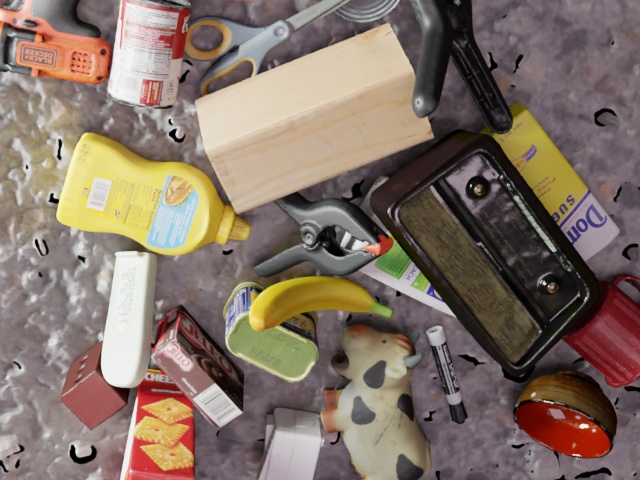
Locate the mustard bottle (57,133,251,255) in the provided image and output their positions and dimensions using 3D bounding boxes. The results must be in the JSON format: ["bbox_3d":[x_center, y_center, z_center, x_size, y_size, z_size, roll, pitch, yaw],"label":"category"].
[{"bbox_3d":[-0.163,-0.036,1.087,0.191,0.058,0.096,18,108,-9],"label":"mustard bottle"}]

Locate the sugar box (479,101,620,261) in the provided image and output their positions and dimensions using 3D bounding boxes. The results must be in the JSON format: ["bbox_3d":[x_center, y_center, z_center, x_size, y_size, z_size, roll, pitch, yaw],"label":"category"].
[{"bbox_3d":[0.226,-0.047,1.113,0.093,0.048,0.176,-39,106,10],"label":"sugar box"}]

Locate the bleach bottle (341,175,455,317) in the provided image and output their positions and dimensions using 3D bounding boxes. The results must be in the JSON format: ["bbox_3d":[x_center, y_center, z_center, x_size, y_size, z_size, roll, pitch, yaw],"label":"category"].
[{"bbox_3d":[0.152,0.030,1.128,0.250,0.068,0.103,25,106,-14],"label":"bleach bottle"}]

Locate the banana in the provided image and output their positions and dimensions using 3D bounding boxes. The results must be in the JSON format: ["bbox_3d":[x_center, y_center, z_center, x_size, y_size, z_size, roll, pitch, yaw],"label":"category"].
[{"bbox_3d":[-0.010,0.063,1.098,0.197,0.070,0.037,-3,109,-44],"label":"banana"}]

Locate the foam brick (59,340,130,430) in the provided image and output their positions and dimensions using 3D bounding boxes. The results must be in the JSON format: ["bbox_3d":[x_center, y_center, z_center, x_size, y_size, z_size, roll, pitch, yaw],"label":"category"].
[{"bbox_3d":[-0.237,0.154,1.138,0.053,0.078,0.051,-36,109,9],"label":"foam brick"}]

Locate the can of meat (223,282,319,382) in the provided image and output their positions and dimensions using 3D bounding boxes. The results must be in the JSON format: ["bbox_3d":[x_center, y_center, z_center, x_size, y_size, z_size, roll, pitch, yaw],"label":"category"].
[{"bbox_3d":[-0.051,0.098,1.126,0.102,0.084,0.057,27,104,-12],"label":"can of meat"}]

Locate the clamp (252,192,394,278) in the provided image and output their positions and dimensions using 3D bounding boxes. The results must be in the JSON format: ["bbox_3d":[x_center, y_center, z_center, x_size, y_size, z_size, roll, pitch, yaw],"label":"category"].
[{"bbox_3d":[-0.007,0.001,1.084,0.172,0.039,0.120,22,124,31],"label":"clamp"}]

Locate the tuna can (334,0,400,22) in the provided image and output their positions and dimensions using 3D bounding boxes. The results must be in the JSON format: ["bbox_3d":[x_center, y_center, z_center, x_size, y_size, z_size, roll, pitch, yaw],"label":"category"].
[{"bbox_3d":[0.040,-0.257,1.035,0.086,0.034,0.086,-1,109,-3],"label":"tuna can"}]

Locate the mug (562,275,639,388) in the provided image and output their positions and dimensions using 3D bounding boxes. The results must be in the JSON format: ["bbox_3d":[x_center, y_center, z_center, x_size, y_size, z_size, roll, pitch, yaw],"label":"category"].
[{"bbox_3d":[0.319,0.089,1.150,0.081,0.093,0.117,39,72,-10],"label":"mug"}]

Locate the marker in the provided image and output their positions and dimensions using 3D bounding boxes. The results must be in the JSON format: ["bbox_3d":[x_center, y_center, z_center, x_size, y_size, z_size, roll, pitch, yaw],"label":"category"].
[{"bbox_3d":[0.143,0.153,1.191,0.020,0.020,0.121,-17,109,2],"label":"marker"}]

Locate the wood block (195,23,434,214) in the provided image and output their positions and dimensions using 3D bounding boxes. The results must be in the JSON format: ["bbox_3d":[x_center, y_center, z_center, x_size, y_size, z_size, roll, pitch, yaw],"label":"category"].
[{"bbox_3d":[-0.007,-0.117,1.040,0.206,0.091,0.090,-21,131,3],"label":"wood block"}]

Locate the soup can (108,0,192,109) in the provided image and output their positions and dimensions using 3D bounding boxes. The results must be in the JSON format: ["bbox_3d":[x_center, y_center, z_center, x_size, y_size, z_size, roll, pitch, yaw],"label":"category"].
[{"bbox_3d":[-0.165,-0.184,1.030,0.068,0.068,0.102,10,109,-7],"label":"soup can"}]

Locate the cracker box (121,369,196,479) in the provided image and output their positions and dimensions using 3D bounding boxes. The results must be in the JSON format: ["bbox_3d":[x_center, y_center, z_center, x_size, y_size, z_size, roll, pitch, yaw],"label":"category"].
[{"bbox_3d":[-0.171,0.255,1.105,0.072,0.214,0.164,10,108,-9],"label":"cracker box"}]

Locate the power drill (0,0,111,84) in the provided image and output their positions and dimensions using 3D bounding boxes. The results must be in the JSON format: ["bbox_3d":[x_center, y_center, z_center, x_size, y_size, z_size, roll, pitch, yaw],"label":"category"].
[{"bbox_3d":[-0.281,-0.249,1.009,0.184,0.057,0.188,9,111,-10],"label":"power drill"}]

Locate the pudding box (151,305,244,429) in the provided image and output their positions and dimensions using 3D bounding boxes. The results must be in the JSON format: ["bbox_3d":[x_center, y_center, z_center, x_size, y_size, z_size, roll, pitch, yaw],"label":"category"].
[{"bbox_3d":[-0.128,0.133,1.131,0.039,0.090,0.113,-34,108,10],"label":"pudding box"}]

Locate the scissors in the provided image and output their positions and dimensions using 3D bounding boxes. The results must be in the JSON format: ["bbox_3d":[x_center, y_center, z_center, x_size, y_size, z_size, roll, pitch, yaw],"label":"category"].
[{"bbox_3d":[-0.055,-0.213,1.036,0.202,0.016,0.096,-41,100,22],"label":"scissors"}]

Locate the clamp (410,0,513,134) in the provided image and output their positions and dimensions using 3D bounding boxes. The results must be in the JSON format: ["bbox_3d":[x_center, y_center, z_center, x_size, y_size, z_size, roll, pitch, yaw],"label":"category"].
[{"bbox_3d":[0.115,-0.200,1.005,0.036,0.164,0.210,-17,86,34],"label":"clamp"}]
